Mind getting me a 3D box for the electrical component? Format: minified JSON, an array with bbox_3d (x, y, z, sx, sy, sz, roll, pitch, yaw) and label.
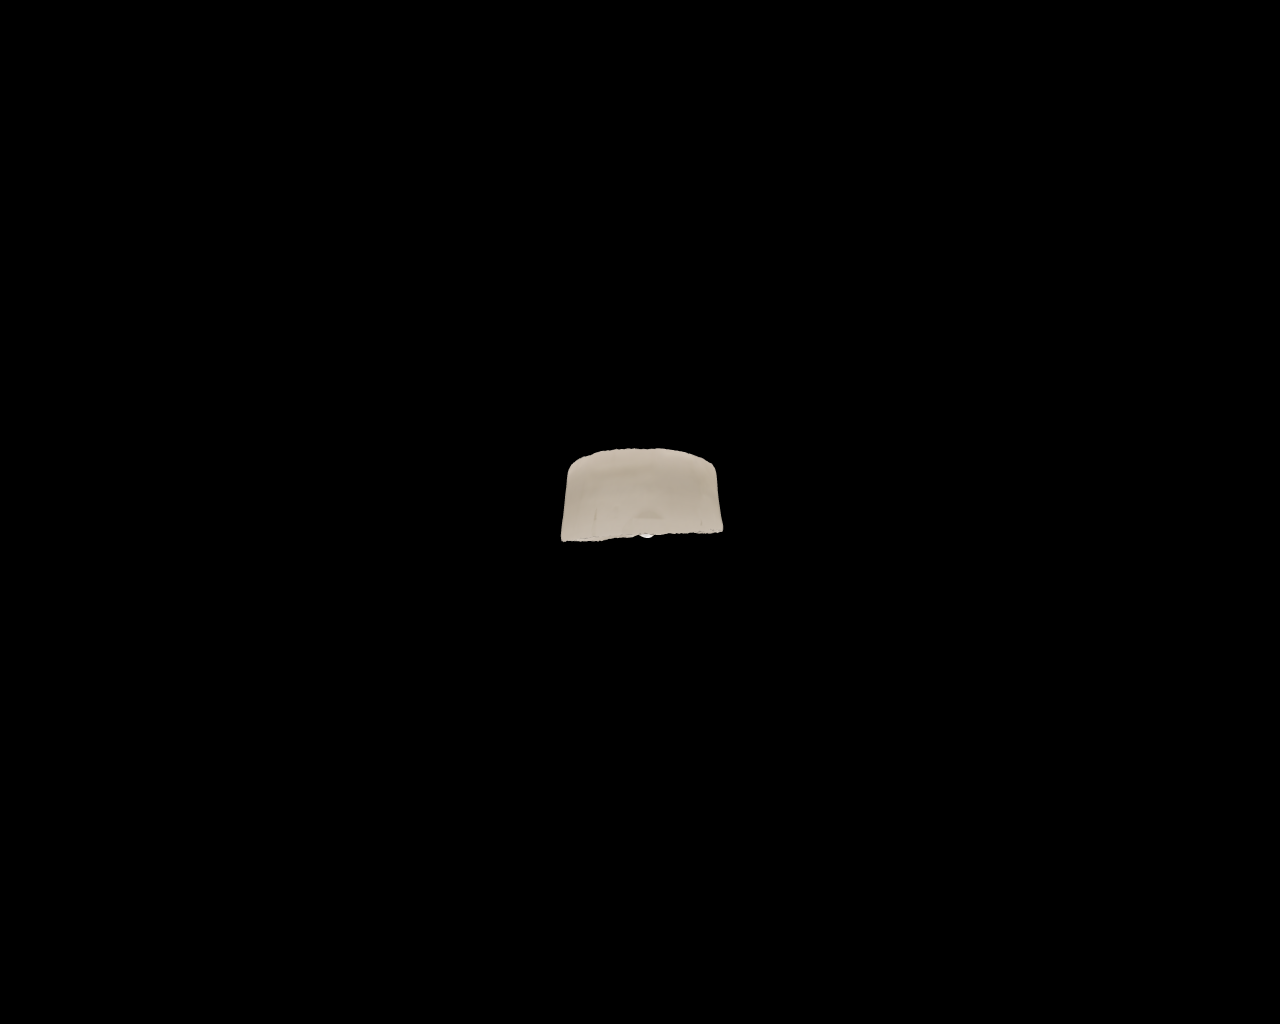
[{"bbox_3d":[0.001,-0.003,0.650,0.099,0.064,0.099,0,-15,0],"label":"electrical component"}]
